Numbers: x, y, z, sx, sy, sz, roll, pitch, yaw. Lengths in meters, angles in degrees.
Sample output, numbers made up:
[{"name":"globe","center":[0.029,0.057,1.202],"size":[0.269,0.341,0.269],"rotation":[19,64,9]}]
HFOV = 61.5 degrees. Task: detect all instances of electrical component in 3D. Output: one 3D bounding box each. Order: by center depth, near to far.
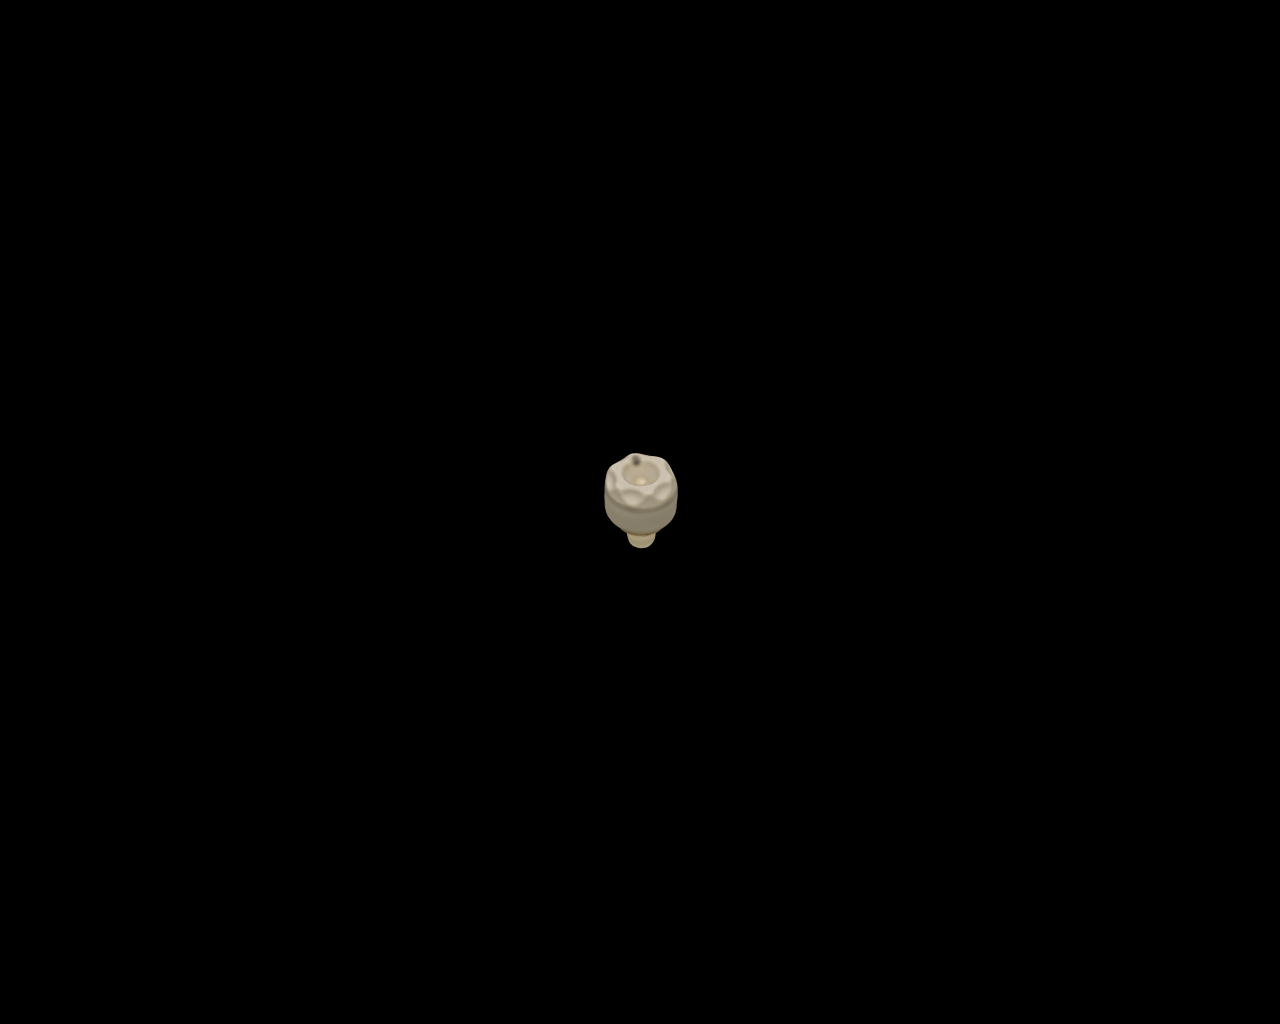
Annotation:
[{"name":"electrical component","center":[0.001,-0.003,0.650],"size":[0.043,0.043,0.062],"rotation":[0,-45,0]}]
